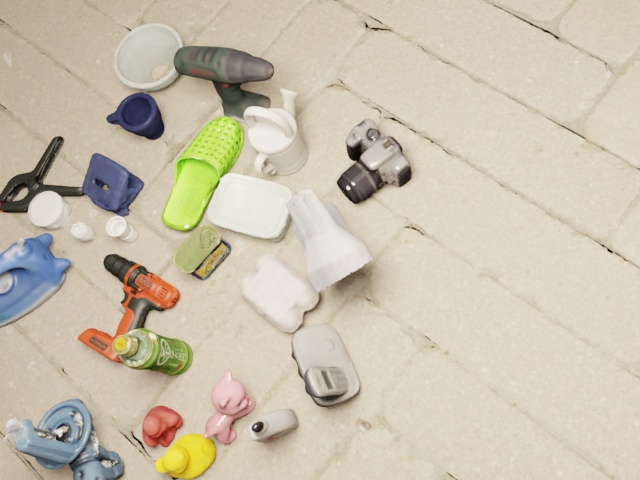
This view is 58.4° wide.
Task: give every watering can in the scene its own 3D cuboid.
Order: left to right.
[{"bbox_3d":[-0.090,-0.217,1.132,0.100,0.194,0.173,-2,73,10],"label":"watering can"}]

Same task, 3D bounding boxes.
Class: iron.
[{"bbox_3d":[-0.651,0.091,1.167,0.258,0.141,0.118,-42,71,-4],"label":"iron"}]

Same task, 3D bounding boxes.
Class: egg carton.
[{"bbox_3d":[-0.080,0.102,1.100,0.150,0.069,0.107,36,82,18],"label":"egg carton"}]

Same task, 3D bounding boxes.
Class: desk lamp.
[{"bbox_3d":[0.010,0.004,1.037,0.118,0.214,0.203,-30,70,0],"label":"desk lamp"}]

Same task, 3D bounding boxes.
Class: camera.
[{"bbox_3d":[0.090,-0.150,1.129,0.137,0.101,0.143,-40,71,-3],"label":"camera"}]

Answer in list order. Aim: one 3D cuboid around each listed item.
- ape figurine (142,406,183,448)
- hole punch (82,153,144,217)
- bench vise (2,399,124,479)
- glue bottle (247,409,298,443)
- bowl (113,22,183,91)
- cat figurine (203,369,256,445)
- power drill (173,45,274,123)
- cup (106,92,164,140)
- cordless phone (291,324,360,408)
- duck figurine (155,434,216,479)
[{"bbox_3d":[-0.298,0.342,1.055,0.078,0.092,0.076,-23,71,3],"label":"ape figurine"},{"bbox_3d":[-0.449,-0.117,1.221,0.108,0.091,0.101,29,80,17],"label":"hole punch"},{"bbox_3d":[-0.439,0.365,1.005,0.207,0.220,0.121,34,82,18],"label":"bench vise"},{"bbox_3d":[-0.090,0.320,0.981,0.078,0.173,0.037,-30,70,1],"label":"glue bottle"},{"bbox_3d":[-0.377,-0.403,1.303,0.167,0.075,0.167,-3,73,9],"label":"bowl"},{"bbox_3d":[-0.171,0.302,1.030,0.067,0.118,0.128,27,80,17],"label":"cat figurine"},{"bbox_3d":[-0.175,-0.322,1.172,0.229,0.209,0.076,17,77,15],"label":"power drill"},{"bbox_3d":[-0.394,-0.257,1.252,0.117,0.095,0.091,-11,72,7],"label":"cup"},{"bbox_3d":[-0.002,0.213,0.991,0.094,0.185,0.147,-29,70,1],"label":"cordless phone"},{"bbox_3d":[-0.246,0.392,1.033,0.104,0.086,0.077,-23,71,3],"label":"duck figurine"}]
